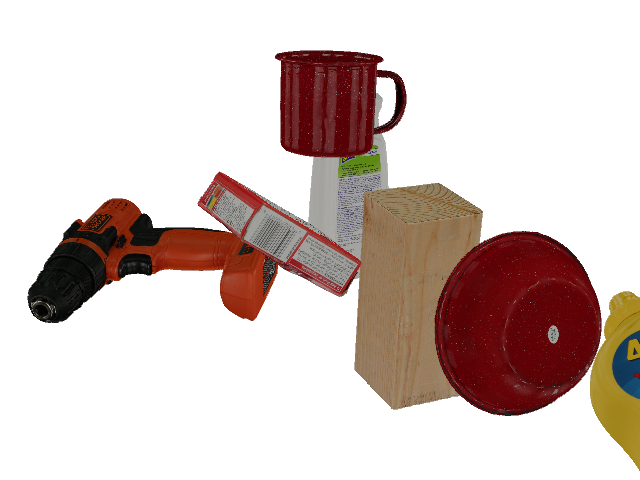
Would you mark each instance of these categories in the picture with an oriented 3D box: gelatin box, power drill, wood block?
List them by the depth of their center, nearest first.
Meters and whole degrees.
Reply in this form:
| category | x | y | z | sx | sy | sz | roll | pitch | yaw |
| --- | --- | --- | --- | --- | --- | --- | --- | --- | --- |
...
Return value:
| category | x | y | z | sx | sy | sz | roll | pitch | yaw |
| --- | --- | --- | --- | --- | --- | --- | --- | --- | --- |
| gelatin box | -0.026 | -0.004 | 0.686 | 0.089 | 0.030 | 0.073 | 31 | 3 | -34 |
| power drill | -0.139 | 0.022 | 0.922 | 0.188 | 0.057 | 0.184 | 7 | 30 | 10 |
| wood block | 0.098 | 0.056 | 1.093 | 0.090 | 0.206 | 0.091 | -8 | 25 | -23 |

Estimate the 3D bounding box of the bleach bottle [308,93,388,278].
| category | x | y | z | sx | sy | sz | roll | pitch | yaw |
| --- | --- | --- | --- | --- | --- | --- | --- | --- | --- |
| bleach bottle | 0.039 | -0.080 | 1.230 | 0.102 | 0.251 | 0.068 | -12 | 30 | -30 |

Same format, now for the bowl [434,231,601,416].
| category | x | y | z | sx | sy | sz | roll | pitch | yaw |
| --- | --- | --- | --- | --- | --- | --- | --- | --- | --- |
| bowl | 0.179 | 0.074 | 0.898 | 0.161 | 0.162 | 0.055 | 0 | 5 | -21 |

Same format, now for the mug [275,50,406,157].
| category | x | y | z | sx | sy | sz | roll | pitch | yaw |
| --- | --- | --- | --- | --- | --- | --- | --- | --- | --- |
| mug | 0.018 | -0.119 | 0.924 | 0.117 | 0.081 | 0.093 | -3 | 17 | -16 |

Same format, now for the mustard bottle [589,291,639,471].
| category | x | y | z | sx | sy | sz | roll | pitch | yaw |
| --- | --- | --- | --- | --- | --- | --- | --- | --- | --- |
| mustard bottle | 0.204 | 0.092 | 0.590 | 0.096 | 0.058 | 0.191 | -8 | 35 | -5 |
